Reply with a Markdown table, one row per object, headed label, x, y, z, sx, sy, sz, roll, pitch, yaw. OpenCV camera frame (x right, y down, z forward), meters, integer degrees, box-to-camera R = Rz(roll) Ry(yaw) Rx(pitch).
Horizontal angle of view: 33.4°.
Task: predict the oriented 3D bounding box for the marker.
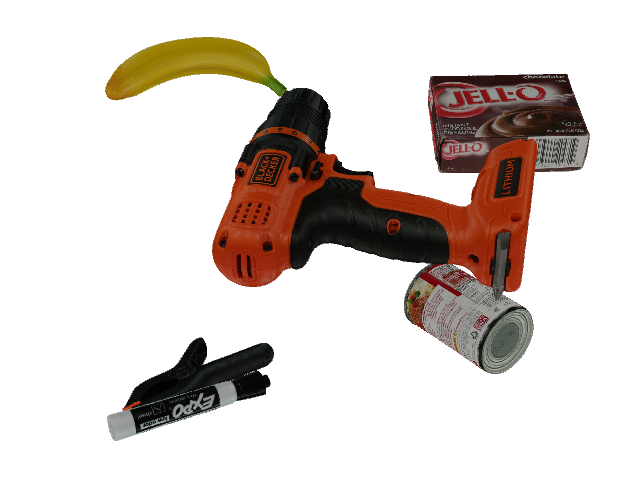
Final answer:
| label | x | y | z | sx | sy | sz | roll | pitch | yaw |
| --- | --- | --- | --- | --- | --- | --- | --- | --- | --- |
| marker | -0.093 | 0.117 | 0.767 | 0.121 | 0.020 | 0.020 | -14 | 6 | -22 |

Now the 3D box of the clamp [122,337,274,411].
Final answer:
| label | x | y | z | sx | sy | sz | roll | pitch | yaw |
| --- | --- | --- | --- | --- | --- | --- | --- | --- | --- |
| clamp | -0.131 | 0.147 | 1.117 | 0.120 | 0.039 | 0.171 | -11 | 19 | 36 |

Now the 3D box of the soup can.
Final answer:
| label | x | y | z | sx | sy | sz | roll | pitch | yaw |
| --- | --- | --- | --- | --- | --- | --- | --- | --- | --- |
| soup can | 0.135 | 0.069 | 0.973 | 0.068 | 0.068 | 0.102 | 0 | 23 | -41 |

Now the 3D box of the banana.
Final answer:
| label | x | y | z | sx | sy | sz | roll | pitch | yaw |
| --- | --- | --- | --- | --- | --- | --- | --- | --- | --- |
| banana | -0.129 | -0.176 | 1.079 | 0.197 | 0.070 | 0.037 | -7 | -39 | -29 |

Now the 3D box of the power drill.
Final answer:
| label | x | y | z | sx | sy | sz | roll | pitch | yaw |
| --- | --- | --- | --- | --- | --- | --- | --- | --- | --- |
| power drill | 0.039 | -0.034 | 0.673 | 0.188 | 0.057 | 0.184 | 5 | 41 | 11 |

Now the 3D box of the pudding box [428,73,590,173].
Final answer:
| label | x | y | z | sx | sy | sz | roll | pitch | yaw |
| --- | --- | --- | --- | --- | --- | --- | --- | --- | --- |
| pudding box | 0.143 | -0.092 | 0.827 | 0.113 | 0.039 | 0.090 | 0 | 40 | -1 |
